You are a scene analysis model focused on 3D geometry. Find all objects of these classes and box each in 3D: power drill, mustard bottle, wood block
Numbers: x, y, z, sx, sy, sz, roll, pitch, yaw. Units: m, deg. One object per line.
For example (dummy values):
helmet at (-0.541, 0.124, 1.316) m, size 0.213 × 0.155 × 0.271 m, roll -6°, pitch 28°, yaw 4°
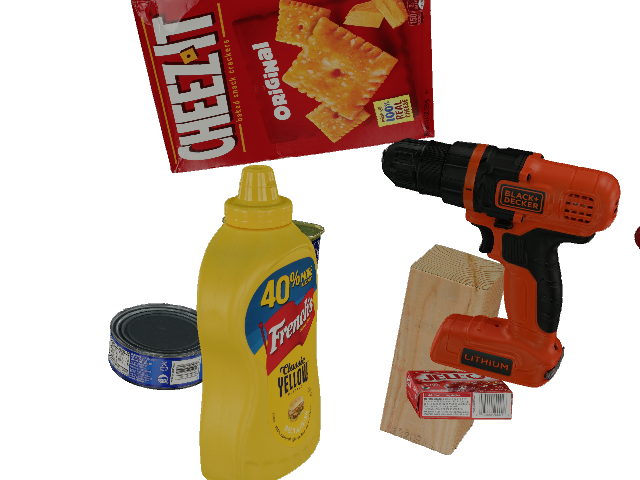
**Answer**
power drill at (0.131, 0.015, 0.844) m, size 0.185 × 0.188 × 0.057 m, roll 14°, pitch 30°, yaw 22°
mustard bottle at (-0.037, 0.049, 0.659) m, size 0.058 × 0.192 × 0.096 m, roll 9°, pitch 18°, yaw 32°
wood block at (0.139, 0.123, 1.207) m, size 0.090 × 0.206 × 0.090 m, roll 18°, pitch 23°, yaw 21°

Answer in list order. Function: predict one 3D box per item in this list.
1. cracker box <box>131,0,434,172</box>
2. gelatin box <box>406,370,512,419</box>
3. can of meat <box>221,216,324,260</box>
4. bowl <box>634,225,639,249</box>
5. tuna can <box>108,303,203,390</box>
cracker box at (-0.023, -0.143, 0.807) m, size 0.213 × 0.164 × 0.072 m, roll -9°, pitch 45°, yaw -1°
gelatin box at (0.129, 0.144, 1.004) m, size 0.089 × 0.030 × 0.073 m, roll 1°, pitch 8°, yaw -3°
can of meat at (-0.052, 0.023, 1.089) m, size 0.102 × 0.084 × 0.057 m, roll 11°, pitch 16°, yaw 19°
bowl at (0.418, 0.026, 1.147) m, size 0.162 × 0.055 × 0.162 m, roll -1°, pitch 25°, yaw 0°
tuna can at (-0.126, 0.084, 0.853) m, size 0.086 × 0.034 × 0.086 m, roll 8°, pitch 23°, yaw -3°
